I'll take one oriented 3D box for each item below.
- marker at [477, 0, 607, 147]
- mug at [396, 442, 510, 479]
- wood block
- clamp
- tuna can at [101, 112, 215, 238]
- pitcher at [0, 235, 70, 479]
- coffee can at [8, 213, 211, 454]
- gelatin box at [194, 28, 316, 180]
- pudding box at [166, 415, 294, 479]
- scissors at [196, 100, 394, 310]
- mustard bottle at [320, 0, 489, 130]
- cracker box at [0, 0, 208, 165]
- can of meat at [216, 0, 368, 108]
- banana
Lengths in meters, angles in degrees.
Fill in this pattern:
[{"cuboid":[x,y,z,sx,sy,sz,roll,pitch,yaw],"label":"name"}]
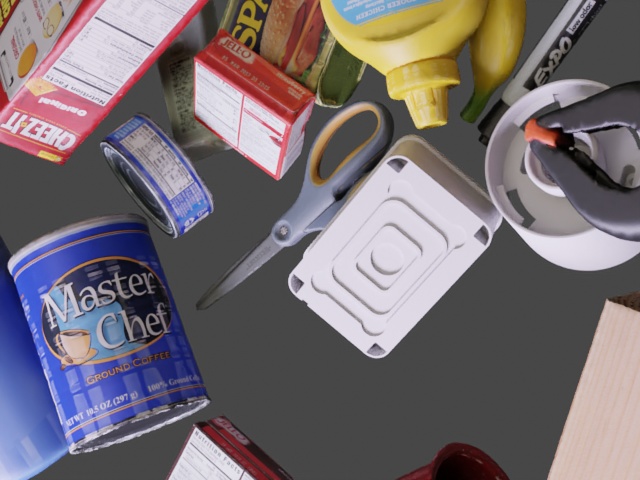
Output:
[{"cuboid":[0.129,-0.104,0.614,0.020,0.020,0.121,44,114,24],"label":"marker"},{"cuboid":[0.073,0.185,0.626,0.117,0.093,0.082,45,126,-16],"label":"mug"},{"cuboid":[0.171,0.138,0.552,0.091,0.090,0.206,22,103,31],"label":"wood block"},{"cuboid":[0.178,-0.020,0.511,0.172,0.039,0.120,13,94,37],"label":"clamp"},{"cuboid":[-0.112,-0.043,0.732,0.033,0.086,0.086,-39,65,-15],"label":"tuna can"},{"cuboid":[-0.268,0.057,0.791,0.145,0.149,0.243,-17,105,54],"label":"pitcher"},{"cuboid":[-0.148,0.066,0.748,0.103,0.102,0.140,-29,76,30],"label":"coffee can"},{"cuboid":[-0.043,-0.085,0.678,0.073,0.089,0.030,36,70,6],"label":"gelatin box"},{"cuboid":[-0.069,0.193,0.740,0.090,0.039,0.114,37,108,28],"label":"pudding box"},{"cuboid":[-0.005,0.001,0.705,0.096,0.016,0.202,44,114,23],"label":"scissors"},{"cuboid":[0.045,-0.157,0.599,0.096,0.058,0.191,-13,85,21],"label":"mustard bottle"},{"cuboid":[-0.149,-0.180,0.729,0.214,0.072,0.164,-42,44,29],"label":"cracker box"},{"cuboid":[-0.009,-0.144,0.681,0.084,0.057,0.102,29,106,27],"label":"can of meat"},{"cuboid":[0.078,-0.173,0.634,0.070,0.037,0.198,-24,78,29],"label":"banana"}]
